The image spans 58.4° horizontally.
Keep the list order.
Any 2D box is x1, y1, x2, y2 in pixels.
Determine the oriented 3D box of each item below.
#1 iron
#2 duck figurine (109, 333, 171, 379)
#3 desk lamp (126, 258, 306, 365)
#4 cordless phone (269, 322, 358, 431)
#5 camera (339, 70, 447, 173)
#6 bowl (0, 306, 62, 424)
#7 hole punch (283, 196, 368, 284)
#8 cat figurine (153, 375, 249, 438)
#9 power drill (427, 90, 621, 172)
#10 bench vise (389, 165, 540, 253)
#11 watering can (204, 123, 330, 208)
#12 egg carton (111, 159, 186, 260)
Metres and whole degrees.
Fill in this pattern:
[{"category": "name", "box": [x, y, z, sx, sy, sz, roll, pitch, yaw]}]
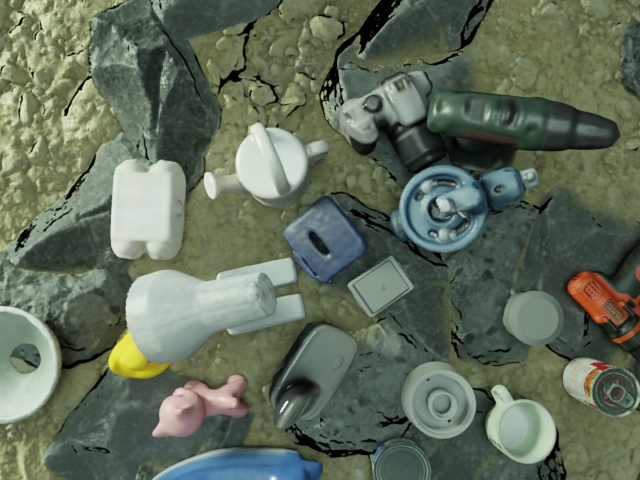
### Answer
[{"category": "iron", "box": [-0.126, 0.368, 0.801, 0.258, 0.141, 0.119, 1, 87, 0]}, {"category": "duck figurine", "box": [-0.264, 0.169, 0.839, 0.104, 0.086, 0.077, -21, 87, -1]}, {"category": "desk lamp", "box": [-0.131, 0.085, 0.778, 0.203, 0.213, 0.118, -14, 87, 0]}, {"category": "cordless phone", "box": [-0.011, 0.189, 0.787, 0.094, 0.185, 0.148, 29, 88, 2]}, {"category": "camera", "box": [0.117, -0.165, 0.845, 0.143, 0.101, 0.137, -27, 87, -1]}, {"category": "bowl", "box": [-0.452, 0.179, 0.845, 0.167, 0.074, 0.167, 0, 87, 0]}, {"category": "hole punch", "box": [0.008, 0.003, 0.843, 0.101, 0.091, 0.108, -39, 88, -1]}, {"category": "cat figurine", "box": [-0.171, 0.241, 0.819, 0.128, 0.117, 0.067, -9, 87, 0]}, {"category": "power drill", "box": [0.256, -0.147, 0.790, 0.229, 0.208, 0.076, 11, 87, 1]}, {"category": "bench vise", "box": [0.199, -0.066, 0.781, 0.207, 0.219, 0.121, -38, 87, -1]}, {"category": "watering can", "box": [-0.072, -0.100, 0.796, 0.173, 0.194, 0.101, -43, 88, -2]}, {"category": "egg carton", "box": [-0.255, -0.045, 0.857, 0.107, 0.069, 0.150, 1, 87, 0]}]
